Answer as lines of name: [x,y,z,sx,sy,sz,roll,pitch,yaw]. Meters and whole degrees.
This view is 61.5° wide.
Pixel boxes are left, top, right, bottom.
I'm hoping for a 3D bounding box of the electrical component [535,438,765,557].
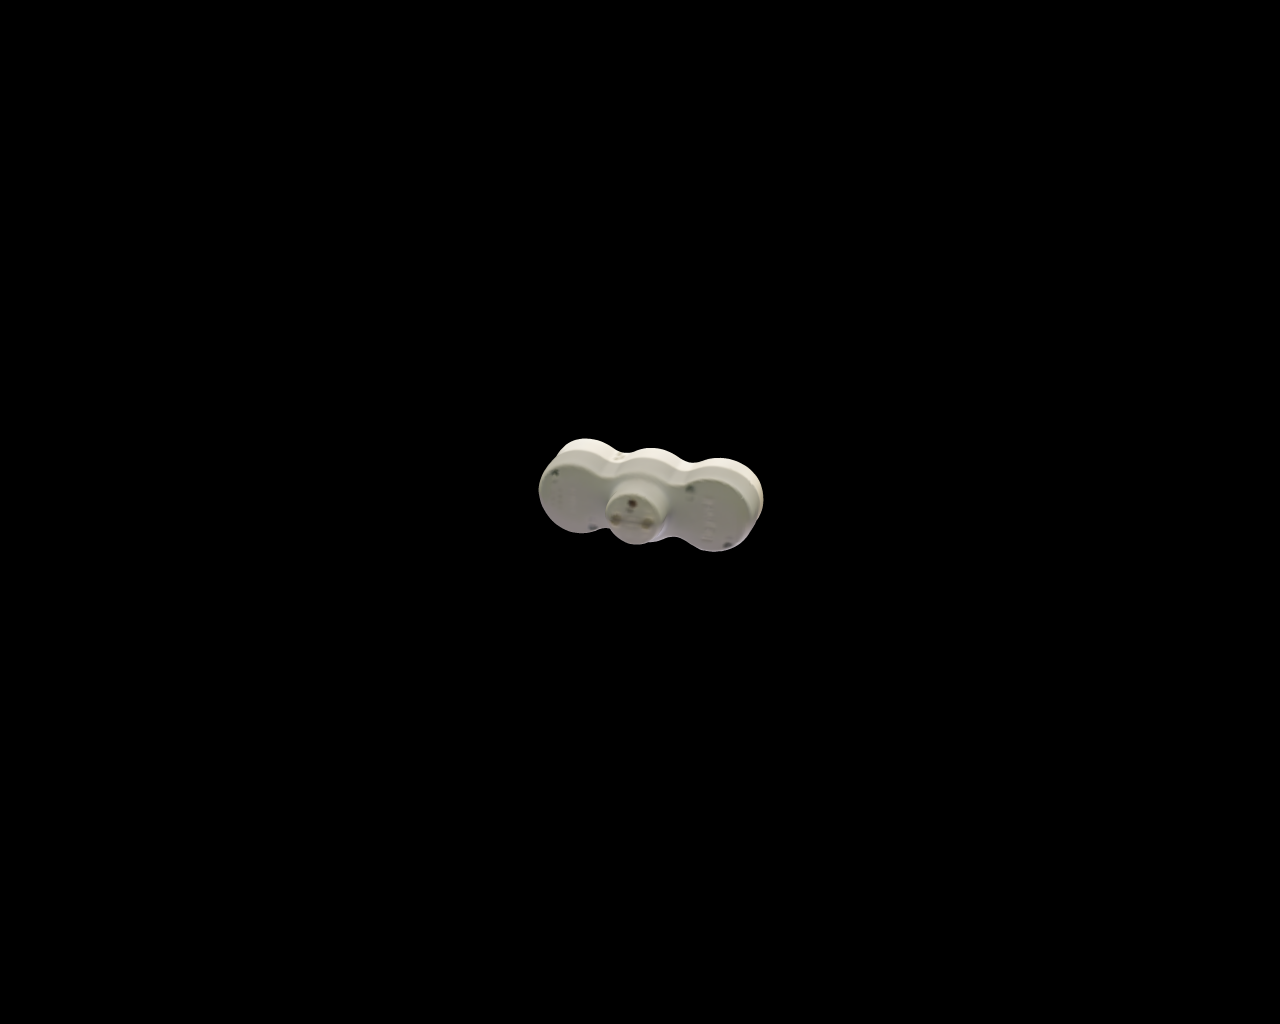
electrical component: [0.001,-0.003,0.650,0.138,0.052,0.074,8,28,16]
